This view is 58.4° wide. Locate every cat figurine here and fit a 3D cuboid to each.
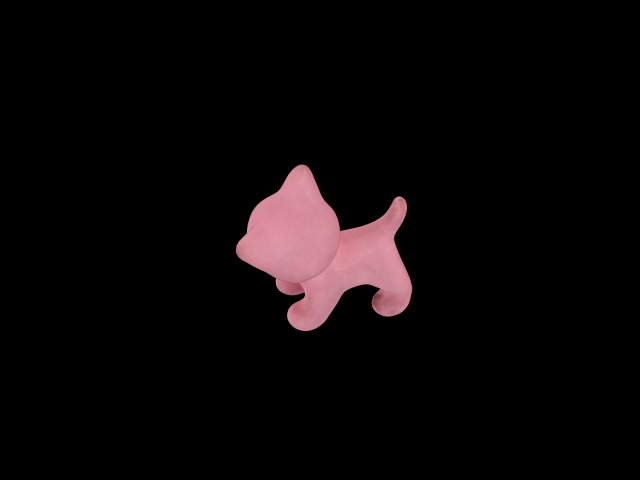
[{"bbox_3d":[0.004,0.001,0.400,0.128,0.118,0.067,-11,43,-12],"label":"cat figurine"}]
